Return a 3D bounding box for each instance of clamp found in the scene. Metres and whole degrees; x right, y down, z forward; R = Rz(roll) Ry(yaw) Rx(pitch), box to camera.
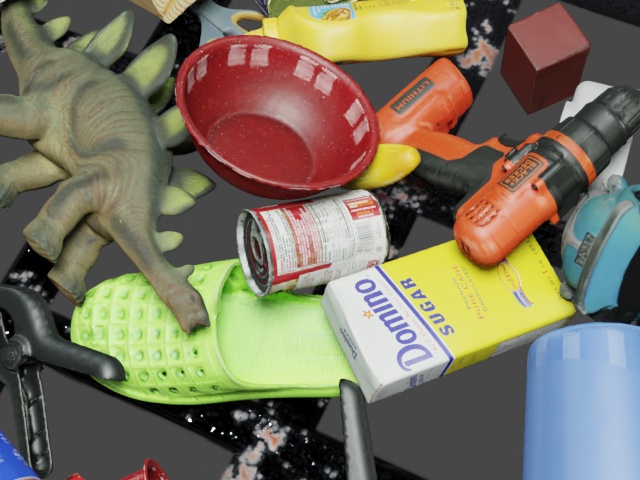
[{"bbox_3d":[0.016,0.230,0.783,0.164,0.036,0.210,-36,73,0],"label":"clamp"},{"bbox_3d":[-0.236,0.103,0.855,0.172,0.039,0.120,38,97,31],"label":"clamp"}]

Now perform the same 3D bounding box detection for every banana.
[{"bbox_3d":[0.011,-0.080,0.887,0.037,0.070,0.198,3,25,-35],"label":"banana"}]

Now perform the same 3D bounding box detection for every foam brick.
[{"bbox_3d":[0.191,-0.154,0.914,0.053,0.078,0.051,-24,68,-6],"label":"foam brick"}]

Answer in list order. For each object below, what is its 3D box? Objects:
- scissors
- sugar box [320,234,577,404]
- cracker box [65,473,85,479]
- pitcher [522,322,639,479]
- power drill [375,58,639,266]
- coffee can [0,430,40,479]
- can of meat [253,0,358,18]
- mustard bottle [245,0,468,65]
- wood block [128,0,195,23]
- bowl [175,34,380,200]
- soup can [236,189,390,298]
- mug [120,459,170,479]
[{"bbox_3d":[-0.119,-0.204,0.996,0.202,0.016,0.096,28,68,16],"label":"scissors"},{"bbox_3d":[0.099,0.052,0.828,0.176,0.048,0.093,-18,65,-21],"label":"sugar box"},{"bbox_3d":[-0.151,0.289,0.703,0.164,0.072,0.214,-44,87,10],"label":"cracker box"},{"bbox_3d":[0.210,0.189,0.746,0.145,0.149,0.243,-6,62,21],"label":"pitcher"},{"bbox_3d":[0.140,-0.082,0.855,0.184,0.057,0.188,-41,42,-10],"label":"power drill"},{"bbox_3d":[-0.282,0.174,0.801,0.102,0.103,0.140,-42,69,-13],"label":"coffee can"},{"bbox_3d":[-0.021,-0.248,0.979,0.102,0.057,0.084,-27,57,-13],"label":"can of meat"},{"bbox_3d":[0.027,-0.181,0.930,0.191,0.058,0.096,-6,22,-1],"label":"mustard bottle"},{"bbox_3d":[-0.181,-0.287,0.963,0.090,0.090,0.206,-45,51,-12],"label":"wood block"},{"bbox_3d":[-0.038,-0.084,0.823,0.162,0.055,0.162,12,49,-14],"label":"bowl"},{"bbox_3d":[-0.005,0.001,0.822,0.102,0.069,0.068,-12,64,-22],"label":"soup can"},{"bbox_3d":[-0.139,0.230,0.778,0.081,0.093,0.117,-24,93,0],"label":"mug"}]
